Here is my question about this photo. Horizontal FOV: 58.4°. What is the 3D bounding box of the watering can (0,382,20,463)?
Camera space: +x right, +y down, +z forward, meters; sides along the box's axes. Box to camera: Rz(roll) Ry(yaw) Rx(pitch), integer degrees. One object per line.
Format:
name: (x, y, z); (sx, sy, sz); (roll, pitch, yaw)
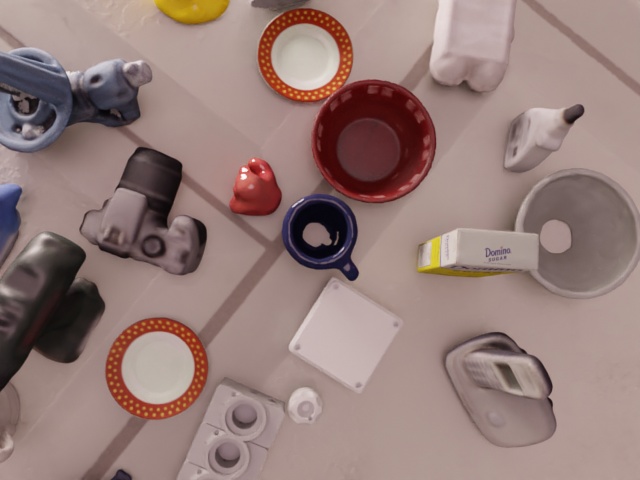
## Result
watering can: (-0.434, 0.209, 0.633); (0.173, 0.194, 0.101); (2, 86, -3)

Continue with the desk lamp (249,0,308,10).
desk lamp: (-0.048, -0.359, 0.685); (0.118, 0.213, 0.203); (-17, 87, -4)

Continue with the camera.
camera: (-0.207, -0.039, 0.710); (0.143, 0.100, 0.137); (19, 85, -2)

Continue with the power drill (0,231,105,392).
power drill: (-0.324, 0.102, 0.640); (0.075, 0.208, 0.230); (27, 85, -1)

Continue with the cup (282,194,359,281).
cup: (0.007, 0.003, 0.724); (0.092, 0.095, 0.118); (-39, 89, -5)

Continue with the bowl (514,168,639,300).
bowl: (0.327, -0.006, 0.755); (0.167, 0.074, 0.167); (0, 86, -4)

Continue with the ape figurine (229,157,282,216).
ape figurine: (-0.085, -0.065, 0.724); (0.078, 0.092, 0.076); (-45, 90, -5)

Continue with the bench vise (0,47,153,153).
bench vise: (-0.311, -0.185, 0.654); (0.207, 0.219, 0.121); (-35, 89, -5)

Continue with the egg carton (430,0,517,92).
egg carton: (0.204, -0.275, 0.767); (0.107, 0.069, 0.150); (8, 86, -3)

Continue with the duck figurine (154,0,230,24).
duck figurine: (-0.170, -0.331, 0.739); (0.104, 0.086, 0.077); (7, 86, -3)

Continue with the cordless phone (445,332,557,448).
cordless phone: (0.233, 0.187, 0.681); (0.094, 0.185, 0.147); (-31, 88, -5)

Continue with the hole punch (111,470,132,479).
hole punch: (-0.272, 0.349, 0.686); (0.101, 0.091, 0.109); (-12, 87, -4)

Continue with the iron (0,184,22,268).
iron: (-0.468, 0.026, 0.669); (0.118, 0.141, 0.258); (26, 85, -1)

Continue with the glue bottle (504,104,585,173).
glue bottle: (0.280, -0.136, 0.711); (0.037, 0.173, 0.078); (12, 86, -2)
